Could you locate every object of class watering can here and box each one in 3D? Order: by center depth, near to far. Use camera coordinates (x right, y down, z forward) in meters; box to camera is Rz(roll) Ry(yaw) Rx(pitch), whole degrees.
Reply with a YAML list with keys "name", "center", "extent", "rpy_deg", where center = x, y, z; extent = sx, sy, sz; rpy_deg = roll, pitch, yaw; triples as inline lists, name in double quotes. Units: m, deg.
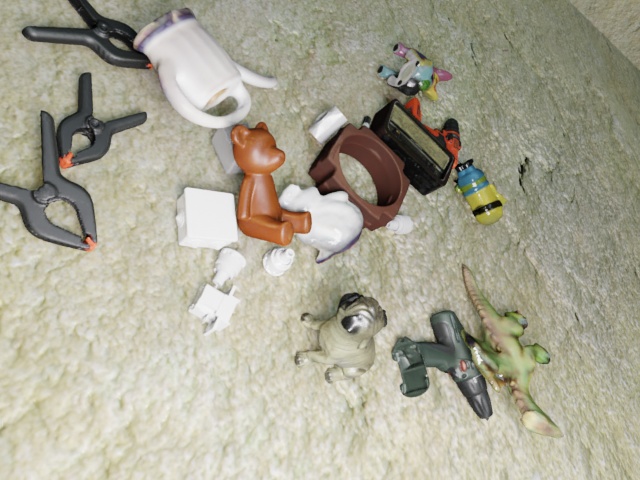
- name: "watering can"
  center: [-0.204, -0.324, 0.964]
  extent: [0.103, 0.223, 0.355]
  rpy_deg: [-33, 14, 30]

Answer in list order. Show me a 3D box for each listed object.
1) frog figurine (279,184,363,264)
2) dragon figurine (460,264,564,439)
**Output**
- name: "frog figurine"
  center: [0.003, -0.050, 0.984]
  extent: [0.139, 0.158, 0.122]
  rpy_deg: [-43, 18, -22]
- name: "dragon figurine"
  center: [0.370, 0.218, 1.084]
  extent: [0.121, 0.417, 0.241]
  rpy_deg: [-41, -29, 22]
